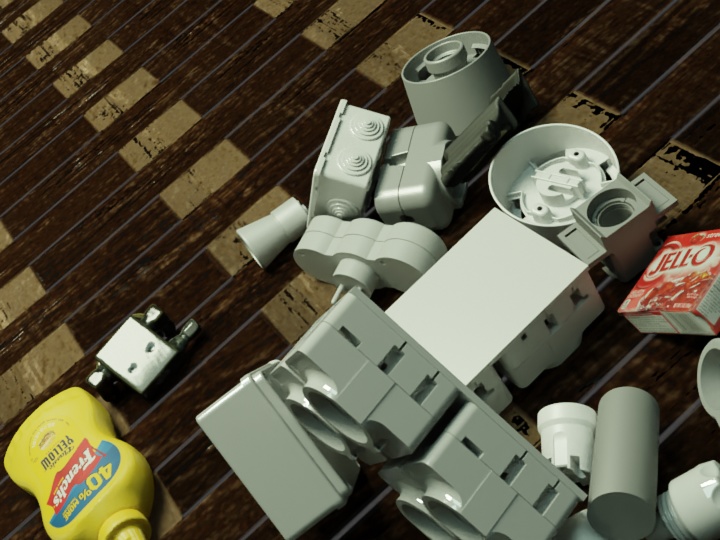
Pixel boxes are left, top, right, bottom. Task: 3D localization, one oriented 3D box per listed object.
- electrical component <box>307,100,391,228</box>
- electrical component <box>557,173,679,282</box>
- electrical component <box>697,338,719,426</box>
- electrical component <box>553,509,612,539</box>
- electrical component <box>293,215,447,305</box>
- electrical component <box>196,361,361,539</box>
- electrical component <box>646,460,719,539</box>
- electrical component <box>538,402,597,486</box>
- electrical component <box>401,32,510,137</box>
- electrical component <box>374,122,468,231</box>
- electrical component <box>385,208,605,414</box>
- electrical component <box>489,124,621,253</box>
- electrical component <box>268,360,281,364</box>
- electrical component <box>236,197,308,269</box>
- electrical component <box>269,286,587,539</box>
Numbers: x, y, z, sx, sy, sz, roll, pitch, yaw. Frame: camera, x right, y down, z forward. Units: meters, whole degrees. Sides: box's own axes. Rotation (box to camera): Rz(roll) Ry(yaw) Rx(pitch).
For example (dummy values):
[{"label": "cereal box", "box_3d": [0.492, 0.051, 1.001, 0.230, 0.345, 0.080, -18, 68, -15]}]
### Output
[{"label": "electrical component", "box_3d": [-0.009, -0.088, 0.960, 0.048, 0.099, 0.099, 16, 58, 3]}, {"label": "electrical component", "box_3d": [0.195, -0.029, 0.799, 0.081, 0.063, 0.042, -35, 41, 1]}, {"label": "electrical component", "box_3d": [0.265, 0.098, 0.651, 0.074, 0.052, 0.138, 1, 41, -10]}, {"label": "electrical component", "box_3d": [0.151, 0.184, 0.657, 0.044, 0.044, 0.065, -37, 47, -1]}, {"label": "electrical component", "box_3d": [0.000, 0.000, 0.908, 0.138, 0.052, 0.073, 7, 57, 37]}, {"label": "electrical component", "box_3d": [-0.055, 0.125, 0.763, 0.056, 0.109, 0.108, -38, 87, 2]}, {"label": "electrical component", "box_3d": [0.202, 0.147, 0.656, 0.062, 0.043, 0.043, -37, 39, 25]}, {"label": "electrical component", "box_3d": [0.140, 0.118, 0.724, 0.040, 0.040, 0.046, -11, 54, 25]}, {"label": "electrical component", "box_3d": [0.090, -0.179, 1.017, 0.099, 0.064, 0.099, -21, 31, 13]}, {"label": "electrical component", "box_3d": [0.057, -0.081, 0.941, 0.059, 0.053, 0.095, -7, 50, 28]}, {"label": "electrical component", "box_3d": [0.078, 0.055, 0.802, 0.186, 0.060, 0.105, -43, 43, -7]}, {"label": "electrical component", "box_3d": [0.159, -0.064, 0.852, 0.099, 0.064, 0.099, -17, 46, 19]}, {"label": "electrical component", "box_3d": [-0.054, 0.095, 0.852, 0.048, 0.062, 0.048, -18, 46, 19]}, {"label": "electrical component", "box_3d": [-0.076, -0.037, 0.999, 0.065, 0.044, 0.044, -36, 42, -7]}, {"label": "electrical component", "box_3d": [0.034, 0.105, 0.674, 0.060, 0.186, 0.105, -49, 2, -20]}]
